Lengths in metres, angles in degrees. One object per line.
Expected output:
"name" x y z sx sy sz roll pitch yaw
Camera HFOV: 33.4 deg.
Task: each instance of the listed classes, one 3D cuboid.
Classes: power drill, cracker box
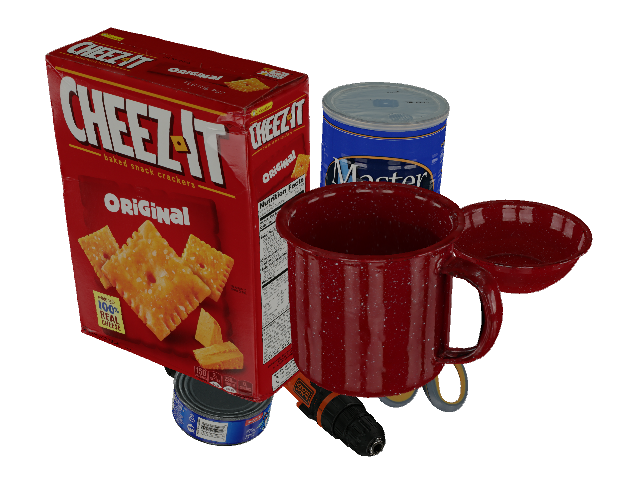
"power drill" 0.036 0.125 1.198 0.057 0.188 0.185 13 15 -42
"cracker box" -0.091 -0.015 0.701 0.164 0.214 0.072 18 35 29

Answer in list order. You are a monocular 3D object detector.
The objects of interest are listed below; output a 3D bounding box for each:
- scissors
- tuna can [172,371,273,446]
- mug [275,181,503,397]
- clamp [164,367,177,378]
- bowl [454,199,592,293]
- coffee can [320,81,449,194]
"scissors" 0.076 0.081 1.028 0.096 0.202 0.016 -16 -33 -14
"tuna can" -0.084 0.135 0.911 0.086 0.034 0.086 7 32 -5
"mug" 0.035 0.027 0.532 0.117 0.081 0.093 13 29 27
"clamp" -0.167 0.088 1.150 0.210 0.036 0.164 18 21 27
"bowl" 0.215 0.013 1.177 0.162 0.055 0.162 -1 28 0
"coffee can" 0.050 -0.050 0.889 0.103 0.140 0.103 2 26 -1
